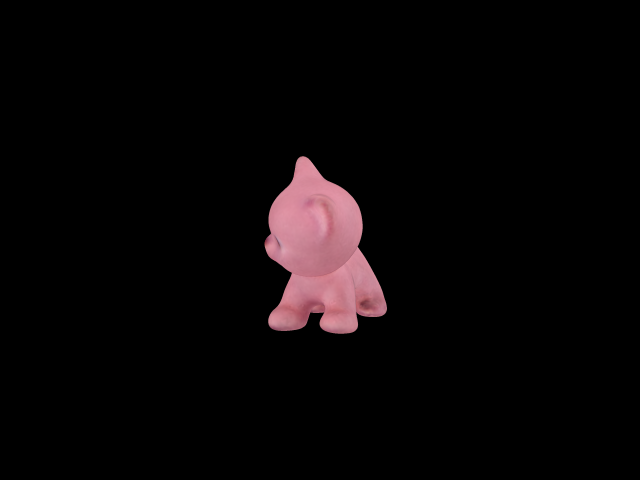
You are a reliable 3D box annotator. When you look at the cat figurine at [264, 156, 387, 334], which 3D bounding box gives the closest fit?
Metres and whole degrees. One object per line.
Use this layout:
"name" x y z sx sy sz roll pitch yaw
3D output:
"cat figurine" 0.004 0.001 0.400 0.067 0.118 0.128 1 4 20
